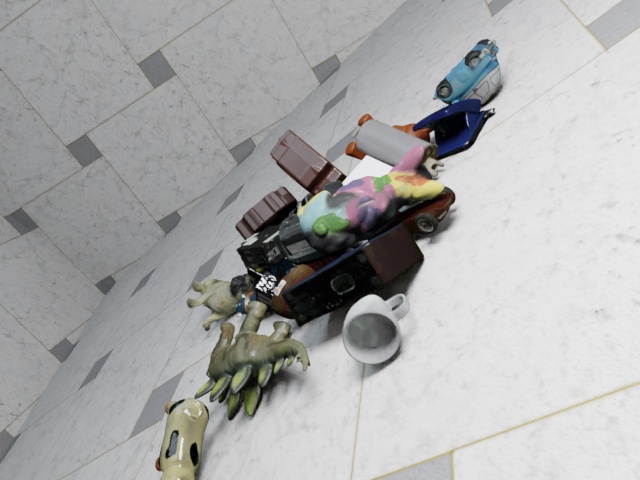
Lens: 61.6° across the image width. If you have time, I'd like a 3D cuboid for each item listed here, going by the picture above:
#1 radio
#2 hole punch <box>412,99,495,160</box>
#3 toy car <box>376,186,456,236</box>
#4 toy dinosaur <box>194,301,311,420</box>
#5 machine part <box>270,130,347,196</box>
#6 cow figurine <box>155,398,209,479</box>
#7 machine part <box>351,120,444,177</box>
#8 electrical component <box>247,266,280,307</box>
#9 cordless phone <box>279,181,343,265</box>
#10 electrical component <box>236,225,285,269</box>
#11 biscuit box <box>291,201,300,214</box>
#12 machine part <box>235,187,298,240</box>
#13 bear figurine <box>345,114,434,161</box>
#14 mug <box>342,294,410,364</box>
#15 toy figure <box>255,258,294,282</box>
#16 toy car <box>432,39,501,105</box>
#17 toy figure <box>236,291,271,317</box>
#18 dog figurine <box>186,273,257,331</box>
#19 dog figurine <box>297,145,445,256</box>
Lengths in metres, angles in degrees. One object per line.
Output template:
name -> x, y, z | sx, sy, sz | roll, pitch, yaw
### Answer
radio -> 0.050, 0.062, 0.907 | 0.229, 0.073, 0.131 | -34, -4, 36
hole punch -> 0.266, -0.240, 1.097 | 0.116, 0.092, 0.142 | -53, 16, -28
toy car -> 0.164, -0.031, 0.952 | 0.089, 0.053, 0.202 | -48, 13, -34
toy dinosaur -> -0.129, 0.224, 1.001 | 0.471, 0.105, 0.198 | -37, 27, 51
machine part -> -0.011, -0.163, 1.300 | 0.087, 0.201, 0.201 | -50, -26, 6
cow figurine -> -0.236, 0.371, 0.923 | 0.127, 0.085, 0.195 | 139, 143, -56
machine part -> 0.159, -0.192, 1.125 | 0.079, 0.079, 0.243 | -49, 51, -7
electrical component -> -0.112, 0.103, 1.137 | 0.048, 0.119, 0.074 | -58, -9, -28
cordless phone -> -0.010, -0.047, 1.087 | 0.147, 0.088, 0.184 | -20, 40, 18
electrical component -> -0.118, 0.014, 1.219 | 0.115, 0.058, 0.134 | -35, 19, -36
biscuit box -> -0.096, -0.011, 1.431 | 0.202, 0.062, 0.059 | -53, 21, -14
machine part -> -0.133, -0.061, 1.335 | 0.179, 0.056, 0.179 | -40, -4, -4
bear figurine -> 0.163, -0.229, 1.233 | 0.120, 0.132, 0.196 | -65, 17, -8
mug -> 0.084, 0.115, 0.798 | 0.109, 0.081, 0.107 | -45, 8, 12
toy figure -> -0.110, 0.076, 1.270 | 0.089, 0.082, 0.180 | -47, 22, -5
toy car -> 0.324, -0.335, 1.131 | 0.161, 0.103, 0.109 | -41, 7, 49
toy figure -> -0.147, 0.148, 1.242 | 0.154, 0.057, 0.064 | -27, 21, 54
dog figurine -> -0.230, 0.133, 1.410 | 0.191, 0.121, 0.172 | -27, 28, 13
dog figurine -> 0.092, -0.068, 0.902 | 0.219, 0.108, 0.191 | -31, -8, 31
